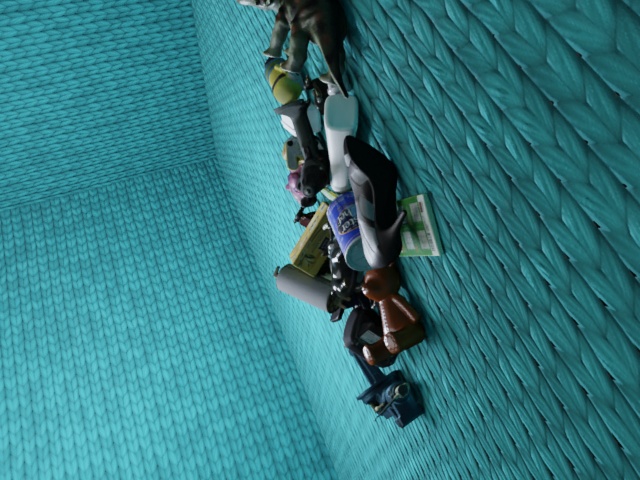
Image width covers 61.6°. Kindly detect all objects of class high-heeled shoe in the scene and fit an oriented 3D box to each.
[{"bbox_3d":[0.088,-0.071,1.010,0.249,0.086,0.145,64,145,33],"label":"high-heeled shoe"}]

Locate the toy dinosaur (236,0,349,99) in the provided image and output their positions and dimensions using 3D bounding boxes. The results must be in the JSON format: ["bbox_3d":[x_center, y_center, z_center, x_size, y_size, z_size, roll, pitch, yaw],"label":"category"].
[{"bbox_3d":[-0.020,-0.425,1.039,0.405,0.131,0.192,43,130,41],"label":"toy dinosaur"}]

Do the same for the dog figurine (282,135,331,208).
[{"bbox_3d":[-0.047,-0.183,1.448,0.219,0.108,0.191,180,73,-78],"label":"dog figurine"}]

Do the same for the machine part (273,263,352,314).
[{"bbox_3d":[-0.026,0.121,1.356,0.244,0.079,0.079,20,133,33],"label":"machine part"}]

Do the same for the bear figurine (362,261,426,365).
[{"bbox_3d":[0.131,0.133,1.093,0.120,0.132,0.196,-40,70,50],"label":"bear figurine"}]

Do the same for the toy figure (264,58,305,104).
[{"bbox_3d":[-0.097,-0.416,1.398,0.180,0.082,0.089,54,127,45],"label":"toy figure"}]

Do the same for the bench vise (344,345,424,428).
[{"bbox_3d":[0.137,0.335,1.286,0.241,0.129,0.223,54,171,18],"label":"bench vise"}]

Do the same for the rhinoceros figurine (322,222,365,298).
[{"bbox_3d":[0.056,0.036,1.219,0.112,0.073,0.190,-25,65,57],"label":"rhinoceros figurine"}]

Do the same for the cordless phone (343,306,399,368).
[{"bbox_3d":[0.112,0.194,1.244,0.146,0.088,0.184,34,-163,-23],"label":"cordless phone"}]

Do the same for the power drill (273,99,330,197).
[{"bbox_3d":[-0.030,-0.213,1.219,0.207,0.086,0.232,64,-161,-10],"label":"power drill"}]

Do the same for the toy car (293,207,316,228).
[{"bbox_3d":[-0.026,-0.056,1.514,0.089,0.053,0.202,30,175,-2],"label":"toy car"}]

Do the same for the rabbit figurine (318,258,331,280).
[{"bbox_3d":[0.008,0.043,1.462,0.159,0.121,0.170,113,166,-51],"label":"rabbit figurine"}]

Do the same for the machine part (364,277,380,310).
[{"bbox_3d":[0.136,0.129,1.239,0.139,0.039,0.084,-137,38,-67],"label":"machine part"}]

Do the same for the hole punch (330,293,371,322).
[{"bbox_3d":[0.088,0.166,1.403,0.142,0.092,0.115,120,164,-76],"label":"hole punch"}]

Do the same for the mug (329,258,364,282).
[{"bbox_3d":[0.076,0.069,1.291,0.080,0.109,0.107,32,-141,-37],"label":"mug"}]

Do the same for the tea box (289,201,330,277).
[{"bbox_3d":[-0.003,-0.004,1.335,0.169,0.068,0.098,-59,13,8],"label":"tea box"}]

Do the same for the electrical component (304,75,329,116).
[{"bbox_3d":[-0.003,-0.329,1.224,0.078,0.045,0.102,97,153,-55],"label":"electrical component"}]
